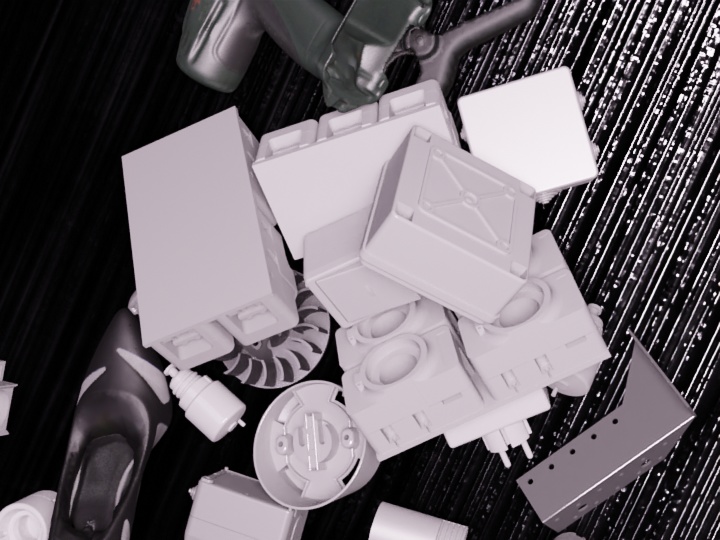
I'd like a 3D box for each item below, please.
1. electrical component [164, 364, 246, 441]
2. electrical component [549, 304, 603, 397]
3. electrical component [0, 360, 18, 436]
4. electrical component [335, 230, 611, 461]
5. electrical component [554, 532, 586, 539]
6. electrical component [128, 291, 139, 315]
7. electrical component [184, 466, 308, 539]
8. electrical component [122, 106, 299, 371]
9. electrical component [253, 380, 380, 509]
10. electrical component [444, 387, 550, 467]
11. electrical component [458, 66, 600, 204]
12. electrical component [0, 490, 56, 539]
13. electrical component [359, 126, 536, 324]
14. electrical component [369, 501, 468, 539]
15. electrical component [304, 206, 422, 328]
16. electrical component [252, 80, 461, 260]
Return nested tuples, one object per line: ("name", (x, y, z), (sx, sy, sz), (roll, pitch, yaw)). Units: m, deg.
("electrical component", (-0.131, 0.107, 0.892), (0.078, 0.040, 0.040), (40, 97, 11))
("electrical component", (0.167, 0.060, 0.823), (0.040, 0.040, 0.078), (23, 61, 12))
("electrical component", (-0.341, 0.117, 0.937), (0.064, 0.042, 0.081), (11, 90, 14))
("electrical component", (0.077, 0.051, 0.808), (0.186, 0.105, 0.060), (-26, 123, 10))
("electrical component", (0.161, 0.222, 0.822), (0.040, 0.046, 0.040), (0, 88, 12))
("electrical component", (-0.159, 0.035, 0.899), (0.048, 0.048, 0.062), (-41, 87, 8))
("electrical component", (-0.097, 0.202, 0.871), (0.096, 0.062, 0.061), (16, 92, 12))
("electrical component", (-0.119, -0.024, 0.849), (0.105, 0.060, 0.186), (-22, 55, 11))
("electrical component", (-0.032, 0.137, 0.854), (0.099, 0.064, 0.099), (-3, 82, 24))
("electrical component", (0.109, 0.117, 0.837), (0.083, 0.047, 0.075), (-24, 97, 11))
("electrical component", (0.131, -0.100, 0.837), (0.100, 0.048, 0.099), (-15, 85, 11))
("electrical component", (-0.279, 0.220, 0.918), (0.055, 0.047, 0.055), (0, 88, 12))
("electrical component", (0.064, -0.033, 0.764), (0.109, 0.108, 0.056), (27, 132, -11))
("electrical component", (0.051, 0.215, 0.847), (0.081, 0.043, 0.043), (14, 91, 13))
("electrical component", (0.000, 0.000, 0.820), (0.096, 0.061, 0.061), (-24, 39, 18))
("electrical component", (0.004, -0.080, 0.845), (0.150, 0.061, 0.089), (-17, 119, 12))
